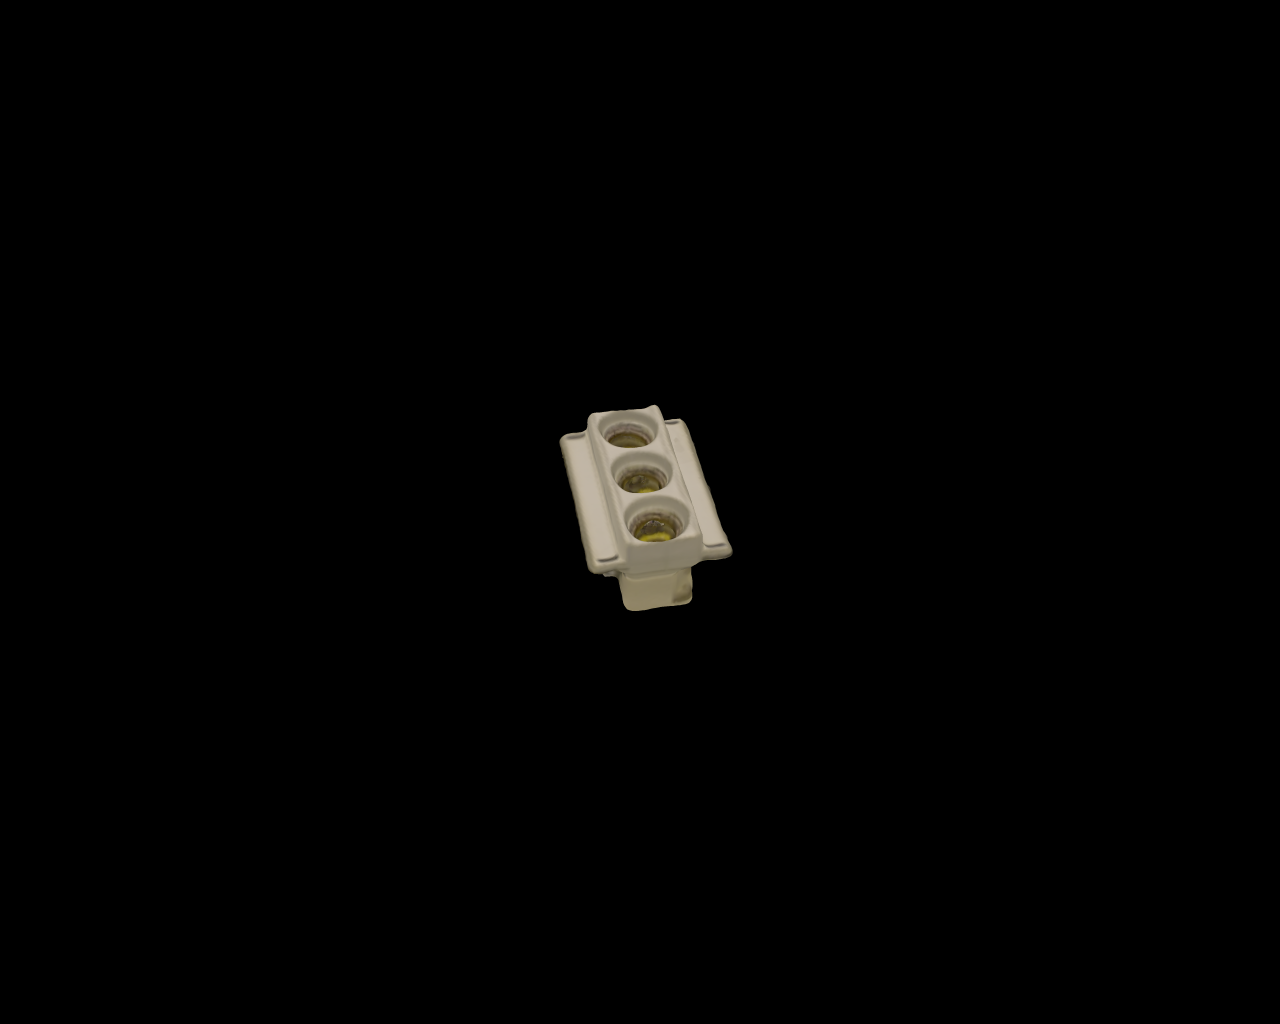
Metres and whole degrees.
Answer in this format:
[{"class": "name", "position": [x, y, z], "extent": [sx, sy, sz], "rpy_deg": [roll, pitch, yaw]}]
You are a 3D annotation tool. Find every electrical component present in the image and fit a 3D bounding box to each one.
[{"class": "electrical component", "position": [0.001, -0.003, 0.650], "extent": [0.079, 0.063, 0.121], "rpy_deg": [-8, 44, -8]}]
